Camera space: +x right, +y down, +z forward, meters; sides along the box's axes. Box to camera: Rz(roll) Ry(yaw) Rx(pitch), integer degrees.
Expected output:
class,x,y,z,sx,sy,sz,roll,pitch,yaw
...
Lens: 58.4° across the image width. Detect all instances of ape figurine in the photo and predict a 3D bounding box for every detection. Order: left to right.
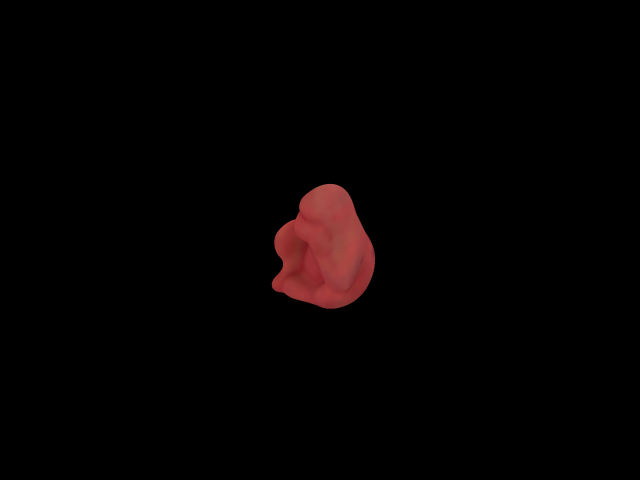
class,x,y,z,sx,sy,sz,roll,pitch,yaw
ape figurine,0.004,0.001,0.400,0.076,0.092,0.077,-11,39,-13
